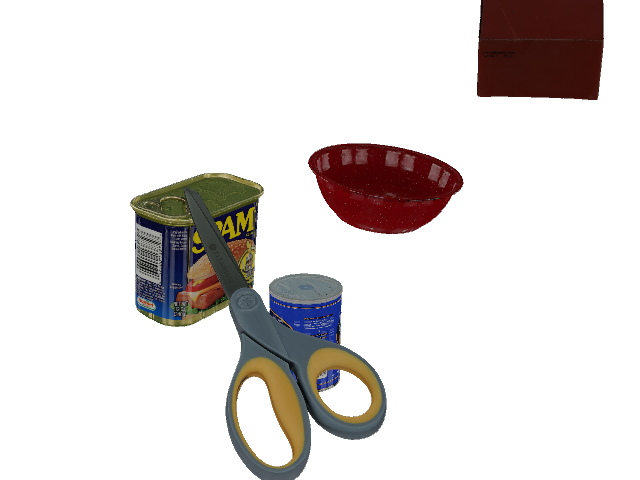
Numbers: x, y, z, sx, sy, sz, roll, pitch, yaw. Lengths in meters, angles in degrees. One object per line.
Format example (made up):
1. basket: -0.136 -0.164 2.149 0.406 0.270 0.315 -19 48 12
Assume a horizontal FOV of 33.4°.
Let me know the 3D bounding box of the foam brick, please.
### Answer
1. foam brick: 0.140 -0.126 0.681 0.078 0.051 0.053 4 -37 10

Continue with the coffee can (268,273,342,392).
1. coffee can: -0.021 0.129 1.501 0.103 0.140 0.103 1 18 0

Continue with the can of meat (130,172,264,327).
1. can of meat: -0.089 0.006 0.775 0.058 0.084 0.101 19 26 30

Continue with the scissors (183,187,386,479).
1. scissors: -0.022 0.042 0.608 0.096 0.202 0.016 -5 -37 -9

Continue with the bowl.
1. bowl: 0.065 -0.049 1.112 0.162 0.055 0.162 6 23 -3
